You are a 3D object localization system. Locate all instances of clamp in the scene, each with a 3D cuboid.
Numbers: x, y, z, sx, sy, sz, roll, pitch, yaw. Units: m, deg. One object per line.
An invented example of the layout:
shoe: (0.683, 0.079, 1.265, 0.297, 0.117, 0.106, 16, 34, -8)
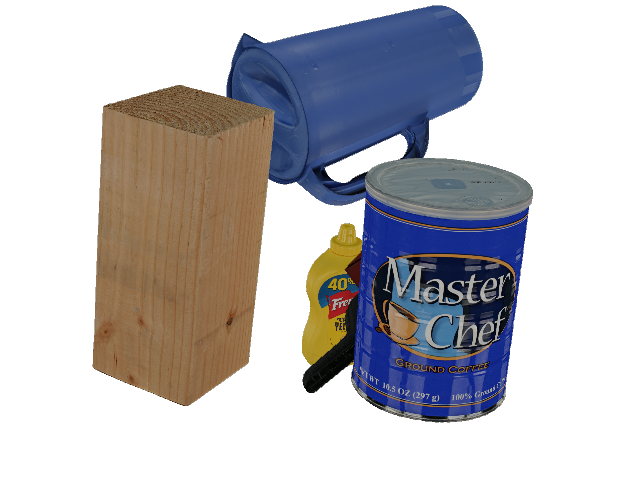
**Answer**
clamp: (0.067, 0.102, 1.097, 0.120, 0.171, 0.039, 16, -40, 18)

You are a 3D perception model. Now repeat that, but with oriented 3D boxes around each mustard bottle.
mustard bottle: (0.029, 0.069, 1.384, 0.096, 0.192, 0.058, -4, 25, -18)

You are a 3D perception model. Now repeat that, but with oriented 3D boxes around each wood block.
wood block: (-0.101, 0.002, 0.781, 0.090, 0.206, 0.090, 18, 25, 24)

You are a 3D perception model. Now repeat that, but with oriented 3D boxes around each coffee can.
coffee can: (0.075, 0.029, 0.678, 0.103, 0.140, 0.103, 3, 21, -1)

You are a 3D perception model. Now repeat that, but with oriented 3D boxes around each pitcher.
pitcher: (0.044, -0.143, 1.041, 0.242, 0.149, 0.145, -22, 31, -30)

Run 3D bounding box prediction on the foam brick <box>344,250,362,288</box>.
foam brick: (0.069, 0.031, 0.879, 0.051, 0.078, 0.052, -34, 6, 37)
